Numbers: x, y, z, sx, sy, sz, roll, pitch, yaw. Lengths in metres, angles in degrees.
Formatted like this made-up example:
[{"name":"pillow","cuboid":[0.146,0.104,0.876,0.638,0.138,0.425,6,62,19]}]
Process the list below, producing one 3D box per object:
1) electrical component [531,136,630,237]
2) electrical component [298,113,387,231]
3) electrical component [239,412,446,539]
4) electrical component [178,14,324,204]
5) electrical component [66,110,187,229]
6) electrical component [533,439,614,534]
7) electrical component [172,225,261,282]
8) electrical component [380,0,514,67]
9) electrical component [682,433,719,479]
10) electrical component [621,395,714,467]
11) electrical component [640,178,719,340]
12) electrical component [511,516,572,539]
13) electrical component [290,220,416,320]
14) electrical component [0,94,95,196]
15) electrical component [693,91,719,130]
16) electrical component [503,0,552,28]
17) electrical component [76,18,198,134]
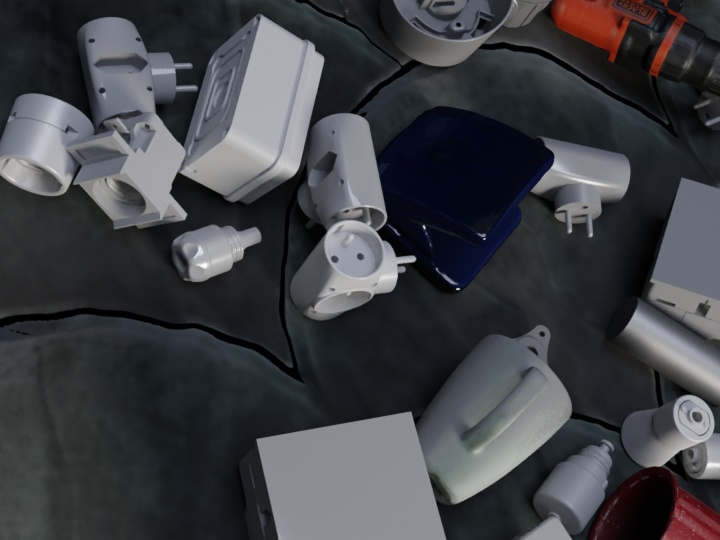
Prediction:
[{"name":"electrical component","cuboid":[0.174,-0.064,0.864,0.077,0.043,0.079,9,64,-17]},{"name":"electrical component","cuboid":[-0.019,-0.058,0.765,0.043,0.079,0.077,10,57,-34]},{"name":"electrical component","cuboid":[-0.002,0.193,0.667,0.105,0.060,0.186,-6,70,-24]},{"name":"electrical component","cuboid":[-0.076,-0.112,0.763,0.057,0.078,0.113,27,58,-28]},{"name":"electrical component","cuboid":[-0.150,-0.068,0.717,0.081,0.042,0.063,55,41,-39]},{"name":"electrical component","cuboid":[0.155,0.151,0.761,0.040,0.040,0.078,45,59,2]},{"name":"electrical component","cuboid":[-0.097,-0.015,0.740,0.061,0.035,0.035,-22,76,-31]},{"name":"electrical component","cuboid":[0.068,-0.219,0.881,0.099,0.064,0.099,9,64,-18]},{"name":"electrical component","cuboid":[0.279,0.142,0.815,0.065,0.044,0.044,5,65,-14]},{"name":"electrical component","cuboid":[0.228,0.117,0.791,0.044,0.065,0.044,9,64,-18]},{"name":"electrical component","cuboid":[0.327,0.012,0.852,0.186,0.060,0.105,19,59,11]},{"name":"electrical component","cuboid":[0.111,0.224,0.705,0.100,0.048,0.099,-27,79,-29]},{"name":"electrical component","cuboid":[0.000,0.000,0.747,0.079,0.077,0.044,-6,69,-24]},{"name":"electrical component","cuboid":[-0.211,-0.082,0.714,0.055,0.055,0.047,21,64,-12]},{"name":"electrical component","cuboid":[0.331,-0.149,0.965,0.079,0.044,0.077,-22,77,-29]},{"name":"electrical component","cuboid":[0.134,-0.255,0.931,0.080,0.051,0.080,8,64,-18]},{"name":"electrical component","cuboid":[-0.156,-0.136,0.766,0.079,0.043,0.077,-7,70,-24]}]
